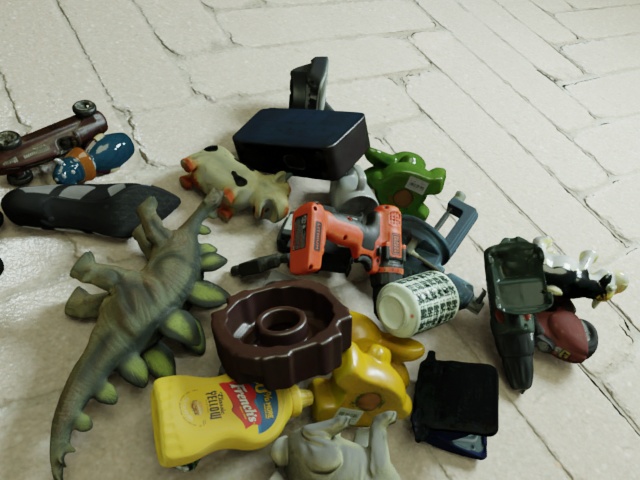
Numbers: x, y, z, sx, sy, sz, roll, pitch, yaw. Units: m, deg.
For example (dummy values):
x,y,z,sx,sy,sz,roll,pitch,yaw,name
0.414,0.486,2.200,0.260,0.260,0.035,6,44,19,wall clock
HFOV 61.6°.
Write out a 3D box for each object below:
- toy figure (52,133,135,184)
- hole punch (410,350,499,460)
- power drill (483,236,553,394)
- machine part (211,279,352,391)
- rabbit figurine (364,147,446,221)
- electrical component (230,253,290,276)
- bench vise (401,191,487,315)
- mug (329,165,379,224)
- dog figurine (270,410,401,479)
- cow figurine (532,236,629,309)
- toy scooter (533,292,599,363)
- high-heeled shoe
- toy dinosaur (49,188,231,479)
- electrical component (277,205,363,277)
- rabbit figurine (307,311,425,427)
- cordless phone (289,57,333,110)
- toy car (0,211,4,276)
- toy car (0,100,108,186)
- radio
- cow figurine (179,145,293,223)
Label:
x,y,z,sx,sy,sz,roll,pitch,yaw,name
-0.383,-0.131,0.902,0.064,0.058,0.154,51,48,-3,toy figure
0.190,0.237,0.760,0.116,0.092,0.142,4,49,16,hole punch
0.292,0.099,0.794,0.086,0.207,0.232,-9,66,18,power drill
-0.048,0.114,0.671,0.179,0.056,0.179,-3,24,1,machine part
0.153,-0.117,1.039,0.159,0.121,0.170,15,30,4,rabbit figurine
-0.094,0.038,0.846,0.063,0.094,0.021,-20,96,-61,electrical component
0.203,0.014,0.907,0.224,0.128,0.240,27,63,26,bench vise
0.054,-0.088,0.973,0.081,0.109,0.107,-7,41,-14,mug
0.036,0.312,0.621,0.172,0.121,0.191,-5,58,-11,dog figurine
0.423,0.064,0.882,0.167,0.068,0.098,19,46,9,cow figurine
0.373,0.124,0.907,0.135,0.075,0.184,4,47,-14,toy scooter
-0.363,-0.057,0.860,0.145,0.086,0.248,19,20,42,high-heeled shoe
-0.241,0.091,0.732,0.199,0.105,0.471,28,53,3,toy dinosaur
-0.002,-0.003,0.899,0.134,0.058,0.115,11,45,13,electrical component
0.066,0.164,0.759,0.162,0.121,0.173,7,31,-15,rabbit figurine
0.022,-0.261,1.074,0.089,0.146,0.184,-27,60,-24,cordless phone
-0.510,-0.006,0.741,0.103,0.109,0.162,-19,68,-2,toy car
-0.440,-0.159,0.887,0.053,0.089,0.202,35,49,18,toy car
-0.037,-0.177,0.977,0.230,0.073,0.131,9,44,30,radio
-0.135,-0.095,0.935,0.195,0.085,0.127,36,56,15,cow figurine
